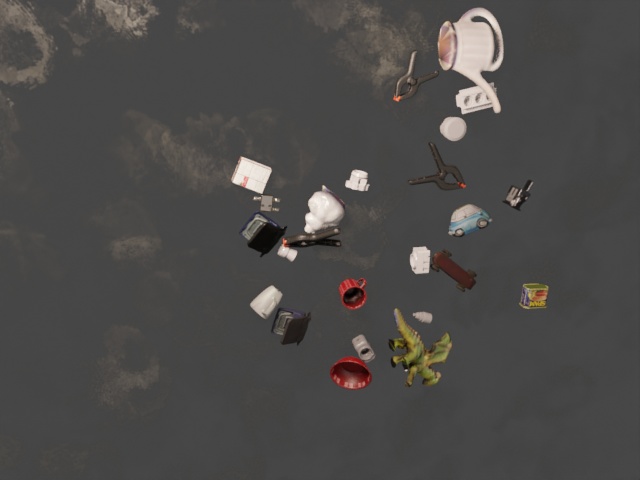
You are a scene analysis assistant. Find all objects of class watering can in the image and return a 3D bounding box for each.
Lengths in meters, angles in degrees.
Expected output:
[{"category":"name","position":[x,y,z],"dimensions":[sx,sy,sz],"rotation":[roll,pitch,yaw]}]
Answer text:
[{"category":"watering can","position":[0.500,-0.589,1.686],"dimensions":[0.224,0.104,0.348],"rotation":[-3,89,-11]}]

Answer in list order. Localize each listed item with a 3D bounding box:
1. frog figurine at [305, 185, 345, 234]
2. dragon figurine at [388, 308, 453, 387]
[{"category":"frog figurine","position":[0.005,-0.089,1.759],"dimensions":[0.160,0.124,0.135],"rotation":[-50,130,-5]},{"category":"dragon figurine","position":[0.404,0.420,2.012],"dimensions":[0.244,0.124,0.403],"rotation":[-14,114,-20]}]
